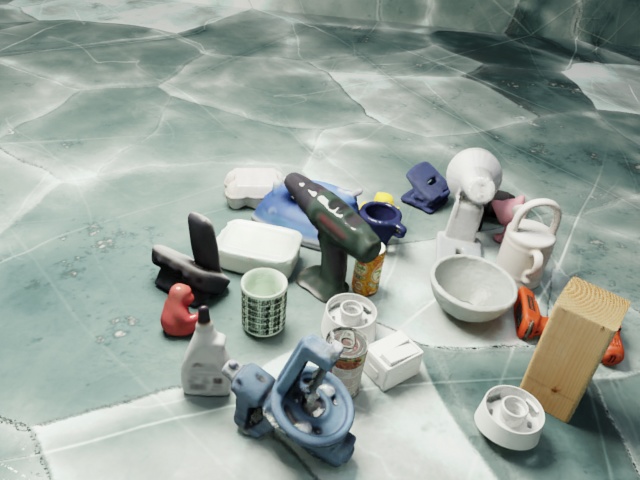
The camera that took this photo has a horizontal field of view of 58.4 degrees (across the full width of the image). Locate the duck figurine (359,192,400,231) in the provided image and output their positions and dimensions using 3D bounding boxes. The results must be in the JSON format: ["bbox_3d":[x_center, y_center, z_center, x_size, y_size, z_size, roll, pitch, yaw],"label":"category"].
[{"bbox_3d":[0.138,-0.070,1.308,0.104,0.086,0.078,28,41,27],"label":"duck figurine"}]

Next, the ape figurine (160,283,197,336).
[{"bbox_3d":[-0.237,0.115,0.983,0.076,0.092,0.077,-14,40,-27],"label":"ape figurine"}]

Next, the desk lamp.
[{"bbox_3d":[0.323,-0.070,1.228,0.118,0.214,0.203,10,36,5],"label":"desk lamp"}]

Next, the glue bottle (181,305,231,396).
[{"bbox_3d":[-0.170,0.164,0.855,0.078,0.173,0.037,4,35,-3],"label":"glue bottle"}]

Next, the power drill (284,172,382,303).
[{"bbox_3d":[0.010,0.004,1.078,0.228,0.208,0.076,32,43,31],"label":"power drill"}]

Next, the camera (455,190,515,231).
[{"bbox_3d":[0.393,-0.093,1.369,0.136,0.101,0.143,14,36,10],"label":"camera"}]

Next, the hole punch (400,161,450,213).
[{"bbox_3d":[0.268,-0.133,1.412,0.100,0.091,0.109,28,41,27],"label":"hole punch"}]

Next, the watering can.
[{"bbox_3d":[0.424,-0.006,1.171,0.101,0.194,0.172,-8,38,-19],"label":"watering can"}]

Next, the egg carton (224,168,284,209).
[{"bbox_3d":[-0.150,-0.121,1.347,0.150,0.069,0.107,-2,36,-12],"label":"egg carton"}]

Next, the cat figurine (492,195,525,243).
[{"bbox_3d":[0.444,-0.041,1.290,0.067,0.118,0.127,-21,44,-33],"label":"cat figurine"}]

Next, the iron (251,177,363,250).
[{"bbox_3d":[-0.027,-0.074,1.239,0.258,0.141,0.119,14,36,10],"label":"iron"}]

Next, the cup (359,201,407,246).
[{"bbox_3d":[0.134,-0.017,1.225,0.092,0.095,0.117,-25,46,-36],"label":"cup"}]

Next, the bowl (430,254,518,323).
[{"bbox_3d":[0.286,0.104,1.098,0.167,0.075,0.167,4,35,-3],"label":"bowl"}]

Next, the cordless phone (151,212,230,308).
[{"bbox_3d":[-0.239,0.014,1.043,0.147,0.185,0.094,22,38,20],"label":"cordless phone"}]

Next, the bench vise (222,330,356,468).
[{"bbox_3d":[-0.044,0.206,0.777,0.207,0.220,0.121,9,35,4],"label":"bench vise"}]
